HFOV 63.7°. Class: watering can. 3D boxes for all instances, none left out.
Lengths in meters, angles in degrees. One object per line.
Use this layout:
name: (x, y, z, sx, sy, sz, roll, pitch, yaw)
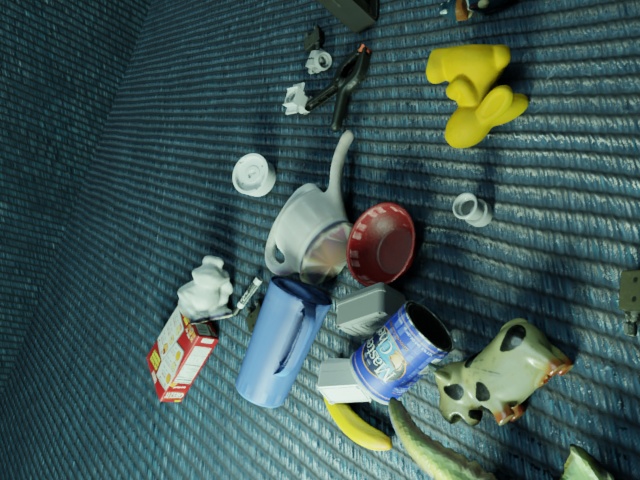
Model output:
watering can: (0.003, -0.054, 1.081, 0.103, 0.345, 0.228, 25, 16, -42)

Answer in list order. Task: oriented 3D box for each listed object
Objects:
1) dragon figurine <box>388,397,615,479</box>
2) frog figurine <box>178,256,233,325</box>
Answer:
dragon figurine: (0.250, 0.340, 0.633, 0.240, 0.418, 0.121, -38, -34, 20)
frog figurine: (-0.287, 0.121, 1.286, 0.138, 0.160, 0.122, -6, -5, -16)
